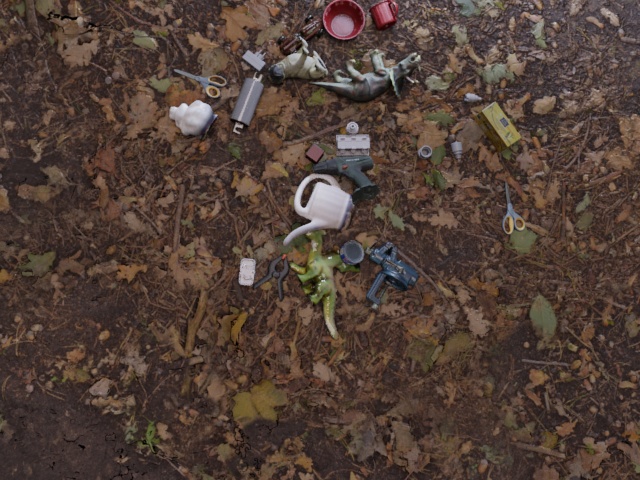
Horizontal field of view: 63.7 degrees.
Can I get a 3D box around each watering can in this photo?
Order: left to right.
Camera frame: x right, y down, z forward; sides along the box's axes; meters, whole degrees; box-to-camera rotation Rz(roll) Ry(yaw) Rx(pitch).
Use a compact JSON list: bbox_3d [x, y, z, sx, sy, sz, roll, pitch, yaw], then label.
[{"bbox_3d":[0.006,-0.093,1.855,0.224,0.102,0.355,20,60,-3],"label":"watering can"}]

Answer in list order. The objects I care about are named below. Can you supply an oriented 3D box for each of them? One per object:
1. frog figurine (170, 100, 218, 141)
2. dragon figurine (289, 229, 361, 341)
[{"bbox_3d":[-0.472,-0.451,1.883,0.159,0.124,0.136,28,105,-12],"label":"frog figurine"},{"bbox_3d":[0.041,0.130,1.873,0.244,0.121,0.411,-30,88,-13],"label":"dragon figurine"}]
